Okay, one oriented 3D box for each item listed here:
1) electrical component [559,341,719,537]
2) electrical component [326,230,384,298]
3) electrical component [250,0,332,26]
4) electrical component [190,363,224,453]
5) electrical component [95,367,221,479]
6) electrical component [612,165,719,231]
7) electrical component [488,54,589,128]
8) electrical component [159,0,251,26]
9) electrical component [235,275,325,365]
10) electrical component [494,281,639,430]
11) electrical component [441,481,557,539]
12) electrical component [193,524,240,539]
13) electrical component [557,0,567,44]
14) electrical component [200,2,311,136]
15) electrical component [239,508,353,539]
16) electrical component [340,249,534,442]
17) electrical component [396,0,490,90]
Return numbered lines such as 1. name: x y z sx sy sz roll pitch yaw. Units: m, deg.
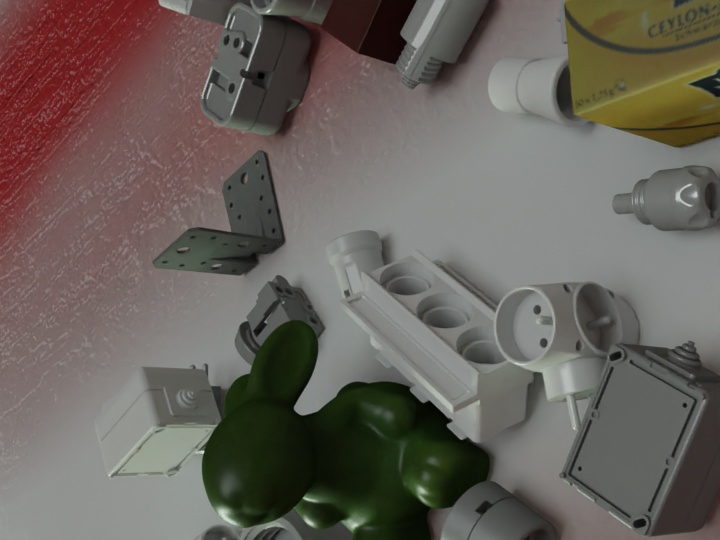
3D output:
1. electrical component: 0.159 0.081 0.559 0.062 0.061 0.096 33 109 46
2. electrical component: 0.000 0.000 0.771 0.040 0.040 0.046 -32 67 42
3. electrical component: -0.047 -0.213 0.834 0.044 0.065 0.044 -9 78 49
4. electrical component: -0.135 0.115 0.898 0.138 0.052 0.073 -10 77 47
5. electrical component: -0.155 0.112 0.833 0.096 0.062 0.061 -46 53 34
6. electrical component: 0.166 -0.038 0.589 0.061 0.035 0.035 -2 83 51
7. electrical component: 0.110 -0.112 0.660 0.065 0.044 0.044 19 99 53
8. electrical component: -0.099 -0.277 0.885 0.062 0.089 0.150 30 107 47
9. electrical component: -0.065 0.046 0.835 0.055 0.048 0.066 -50 51 23
10. electrical component: 0.119 0.050 0.598 0.044 0.077 0.079 -25 67 44
11. electrical component: 0.084 0.161 0.641 0.047 0.055 0.055 27 105 44
12. electrical component: -0.132 0.246 0.884 0.081 0.043 0.043 -43 54 37
13. electrical component: 0.144 -0.162 0.625 0.066 0.048 0.055 -6 87 49
14. electrical component: -0.081 -0.161 0.871 0.054 0.059 0.095 39 114 44
15. electrical component: -0.051 0.226 0.780 0.108 0.060 0.108 -9 78 48
16. electrical component: 0.054 0.048 0.679 0.121 0.079 0.063 41 144 44
17. electrical component: 0.051 -0.160 0.731 0.043 0.043 0.081 51 122 40
